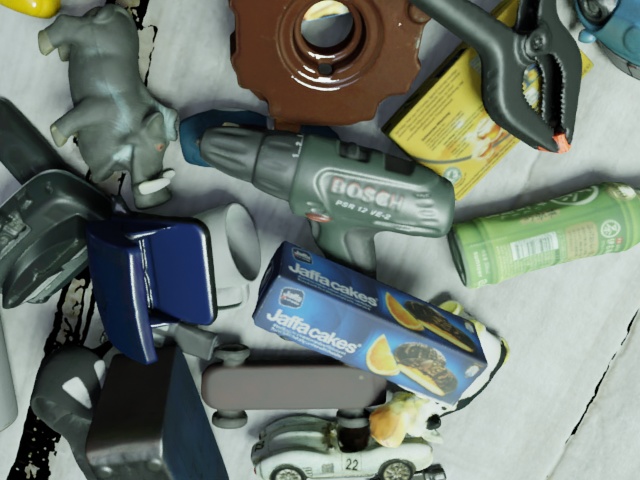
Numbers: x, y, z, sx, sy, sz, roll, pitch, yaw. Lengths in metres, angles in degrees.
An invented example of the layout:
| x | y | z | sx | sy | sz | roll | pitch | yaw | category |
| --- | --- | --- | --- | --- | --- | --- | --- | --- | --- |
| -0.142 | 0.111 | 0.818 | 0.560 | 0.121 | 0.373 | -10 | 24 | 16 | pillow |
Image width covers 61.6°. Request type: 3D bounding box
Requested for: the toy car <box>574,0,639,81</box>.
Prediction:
| x | y | z | sx | sy | sz | roll | pitch | yaw | category |
| --- | --- | --- | --- | --- | --- | --- | --- | --- | --- |
| 0.304 | -0.191 | 0.471 | 0.109 | 0.162 | 0.102 | -34 | 146 | 2 | toy car |

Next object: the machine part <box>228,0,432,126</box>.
| x | y | z | sx | sy | sz | roll | pitch | yaw | category |
| --- | --- | --- | --- | --- | --- | --- | --- | --- | --- |
| 0.006 | -0.176 | 0.448 | 0.179 | 0.056 | 0.179 | -3 | 134 | -3 | machine part |

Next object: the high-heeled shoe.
| x | y | z | sx | sy | sz | roll | pitch | yaw | category |
| --- | --- | --- | --- | --- | --- | --- | --- | --- | --- |
| -0.239 | 0.218 | 0.561 | 0.086 | 0.145 | 0.248 | -2 | 103 | 2 | high-heeled shoe |

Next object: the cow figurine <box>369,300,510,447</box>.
| x | y | z | sx | sy | sz | roll | pitch | yaw | category |
| --- | --- | --- | --- | --- | --- | --- | --- | --- | --- |
| 0.128 | 0.156 | 0.575 | 0.098 | 0.068 | 0.167 | 37 | 92 | -30 | cow figurine |

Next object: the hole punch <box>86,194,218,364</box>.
| x | y | z | sx | sy | sz | roll | pitch | yaw | category |
| --- | --- | --- | --- | --- | --- | --- | --- | --- | --- |
| -0.166 | 0.039 | 0.481 | 0.116 | 0.092 | 0.142 | 6 | 113 | 25 | hole punch |

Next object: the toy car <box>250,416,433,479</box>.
| x | y | z | sx | sy | sz | roll | pitch | yaw | category |
| --- | --- | --- | --- | --- | --- | --- | --- | --- | --- |
| 0.024 | 0.232 | 0.600 | 0.202 | 0.073 | 0.056 | -3 | 108 | 1 | toy car |

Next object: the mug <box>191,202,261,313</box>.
| x | y | z | sx | sy | sz | roll | pitch | yaw | category |
| --- | --- | --- | --- | --- | --- | --- | --- | --- | --- |
| -0.120 | 0.023 | 0.549 | 0.107 | 0.081 | 0.109 | -10 | 111 | 16 | mug |

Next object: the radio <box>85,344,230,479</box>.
| x | y | z | sx | sy | sz | roll | pitch | yaw | category |
| --- | --- | --- | --- | --- | --- | --- | --- | --- | --- |
| -0.154 | 0.233 | 0.548 | 0.073 | 0.131 | 0.229 | -11 | 120 | 1 | radio |

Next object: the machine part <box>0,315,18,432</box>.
| x | y | z | sx | sy | sz | roll | pitch | yaw | category |
| --- | --- | --- | --- | --- | --- | --- | --- | --- | --- |
| -0.378 | 0.123 | 0.573 | 0.079 | 0.079 | 0.243 | -2 | 105 | 1 | machine part |

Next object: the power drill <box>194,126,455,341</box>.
| x | y | z | sx | sy | sz | roll | pitch | yaw | category |
| --- | --- | --- | --- | --- | --- | --- | --- | --- | --- |
| -0.001 | -0.002 | 0.511 | 0.232 | 0.086 | 0.207 | 7 | 117 | 1 | power drill |

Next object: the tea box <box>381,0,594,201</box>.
| x | y | z | sx | sy | sz | roll | pitch | yaw | category |
| --- | --- | --- | --- | --- | --- | --- | --- | --- | --- |
| 0.152 | -0.132 | 0.508 | 0.098 | 0.068 | 0.169 | 44 | 102 | -11 | tea box |

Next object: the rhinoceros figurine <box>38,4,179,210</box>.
| x | y | z | sx | sy | sz | roll | pitch | yaw | category |
| --- | --- | --- | --- | --- | --- | --- | --- | --- | --- |
| -0.194 | -0.122 | 0.515 | 0.112 | 0.073 | 0.190 | -12 | 103 | -8 | rhinoceros figurine |

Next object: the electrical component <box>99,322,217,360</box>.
| x | y | z | sx | sy | sz | roll | pitch | yaw | category |
| --- | --- | --- | --- | --- | --- | --- | --- | --- | --- |
| -0.167 | 0.088 | 0.577 | 0.119 | 0.048 | 0.074 | 15 | 105 | -4 | electrical component |

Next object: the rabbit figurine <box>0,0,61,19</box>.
| x | y | z | sx | sy | sz | roll | pitch | yaw | category |
| --- | --- | --- | --- | --- | --- | --- | --- | --- | --- |
| -0.210 | -0.263 | 0.452 | 0.173 | 0.121 | 0.162 | 18 | 82 | 16 | rabbit figurine |

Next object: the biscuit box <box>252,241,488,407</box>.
| x | y | z | sx | sy | sz | roll | pitch | yaw | category |
| --- | --- | --- | --- | --- | --- | --- | --- | --- | --- |
| 0.043 | 0.074 | 0.472 | 0.203 | 0.063 | 0.059 | 23 | 118 | -11 | biscuit box |

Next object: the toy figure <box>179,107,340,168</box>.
| x | y | z | sx | sy | sz | roll | pitch | yaw | category |
| --- | --- | --- | --- | --- | --- | --- | --- | --- | --- |
| -0.055 | -0.099 | 0.519 | 0.155 | 0.064 | 0.057 | -4 | 116 | -3 | toy figure |

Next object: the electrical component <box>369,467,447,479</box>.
| x | y | z | sx | sy | sz | roll | pitch | yaw | category |
| --- | --- | --- | --- | --- | --- | --- | --- | --- | --- |
| 0.107 | 0.301 | 0.645 | 0.094 | 0.021 | 0.063 | -13 | 104 | 3 | electrical component |

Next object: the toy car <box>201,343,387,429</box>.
| x | y | z | sx | sy | sz | roll | pitch | yaw | category |
| --- | --- | --- | --- | --- | --- | --- | --- | --- | --- |
| -0.028 | 0.158 | 0.591 | 0.202 | 0.053 | 0.089 | 0 | 91 | -6 | toy car |

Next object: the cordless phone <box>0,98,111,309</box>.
| x | y | z | sx | sy | sz | roll | pitch | yaw | category |
| --- | --- | --- | --- | --- | --- | --- | --- | --- | --- |
| -0.309 | -0.037 | 0.541 | 0.146 | 0.089 | 0.184 | -40 | 90 | 11 | cordless phone |
